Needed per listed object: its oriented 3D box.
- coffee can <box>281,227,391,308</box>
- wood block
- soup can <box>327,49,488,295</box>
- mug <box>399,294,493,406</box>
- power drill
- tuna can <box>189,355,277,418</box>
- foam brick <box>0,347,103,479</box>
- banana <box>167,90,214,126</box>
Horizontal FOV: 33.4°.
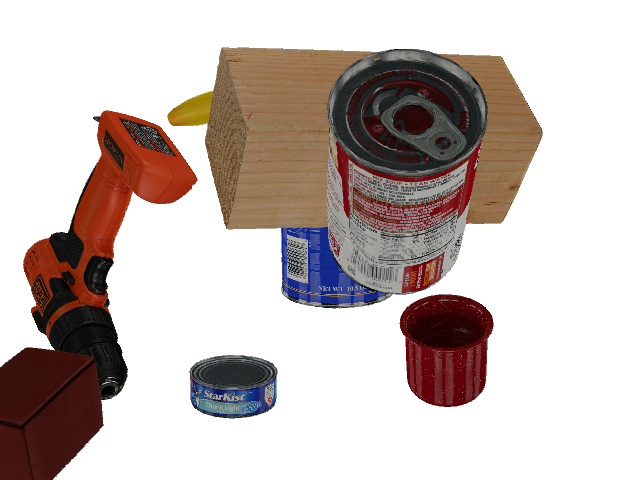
[{"bbox_3d":[0.015,-0.022,0.945,0.103,0.140,0.103,-1,15,0],"label":"coffee can"},{"bbox_3d":[0.033,-0.071,0.739,0.205,0.091,0.090,-1,-43,-18],"label":"wood block"},{"bbox_3d":[0.037,-0.028,0.489,0.068,0.068,0.102,0,-33,0],"label":"soup can"},{"bbox_3d":[0.135,0.108,1.093,0.093,0.081,0.117,17,39,29],"label":"mug"},{"bbox_3d":[-0.168,0.007,0.840,0.057,0.188,0.185,14,25,-40],"label":"power drill"},{"bbox_3d":[-0.085,0.143,1.045,0.086,0.034,0.086,1,14,-1],"label":"tuna can"},{"bbox_3d":[-0.177,0.108,0.653,0.053,0.051,0.078,7,27,21],"label":"foam brick"},{"bbox_3d":[-0.073,-0.148,1.203,0.198,0.037,0.069,8,42,17],"label":"banana"}]
